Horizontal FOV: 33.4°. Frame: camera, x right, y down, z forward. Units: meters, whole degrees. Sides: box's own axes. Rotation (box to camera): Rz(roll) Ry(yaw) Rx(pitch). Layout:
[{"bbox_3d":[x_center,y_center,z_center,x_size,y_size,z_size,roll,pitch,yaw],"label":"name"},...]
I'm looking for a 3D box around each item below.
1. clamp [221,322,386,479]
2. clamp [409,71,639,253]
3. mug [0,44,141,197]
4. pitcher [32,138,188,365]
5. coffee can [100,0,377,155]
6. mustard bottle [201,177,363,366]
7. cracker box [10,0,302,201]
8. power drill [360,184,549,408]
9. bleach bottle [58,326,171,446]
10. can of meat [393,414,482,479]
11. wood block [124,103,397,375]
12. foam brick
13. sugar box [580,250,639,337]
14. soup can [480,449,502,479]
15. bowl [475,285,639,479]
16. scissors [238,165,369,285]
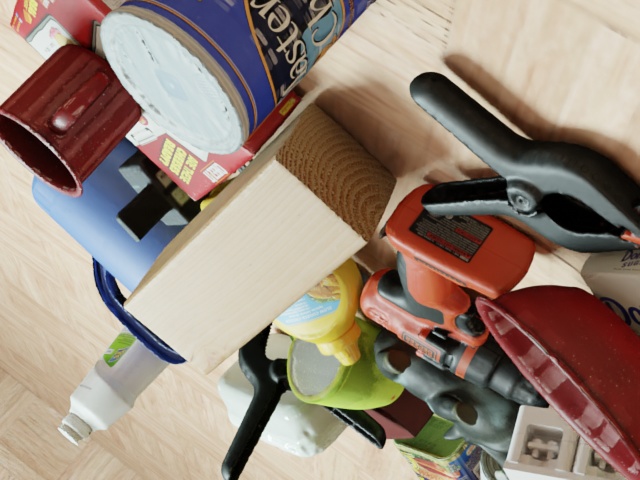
[{"bbox_3d":[-0.041,0.145,1.089,0.036,0.164,0.210,77,173,-55],"label":"clamp"},{"bbox_3d":[0.129,-0.031,0.671,0.172,0.039,0.120,31,157,21],"label":"clamp"},{"bbox_3d":[-0.185,-0.095,0.794,0.093,0.081,0.117,42,158,-10],"label":"mug"},{"bbox_3d":[-0.170,-0.001,1.057,0.243,0.149,0.145,37,160,15],"label":"pitcher"},{"bbox_3d":[-0.042,-0.133,0.616,0.103,0.140,0.103,33,156,16],"label":"coffee can"},{"bbox_3d":[-0.017,0.028,0.919,0.096,0.058,0.191,-20,109,30],"label":"mustard bottle"},{"bbox_3d":[-0.133,-0.141,0.833,0.213,0.072,0.164,43,158,-9],"label":"cracker box"},{"bbox_3d":[0.113,0.050,0.819,0.184,0.057,0.188,29,154,17],"label":"power drill"},{"bbox_3d":[-0.186,0.112,1.139,0.068,0.250,0.103,47,156,-17],"label":"bleach bottle"},{"bbox_3d":[0.134,0.228,1.111,0.102,0.057,0.084,8,139,52],"label":"can of meat"},{"bbox_3d":[-0.048,0.003,0.820,0.090,0.090,0.206,41,128,-10],"label":"wood block"},{"bbox_3d":[0.078,0.168,1.091,0.051,0.053,0.078,44,157,-8],"label":"foam brick"},{"bbox_3d":[0.245,0.070,0.667,0.176,0.048,0.093,48,157,-22],"label":"sugar box"},{"bbox_3d":[0.187,0.229,1.017,0.069,0.068,0.102,28,154,26],"label":"soup can"},{"bbox_3d":[0.173,0.082,0.687,0.162,0.055,0.162,50,177,4],"label":"bowl"},{"bbox_3d":[-0.006,0.001,0.966,0.096,0.016,0.201,15,147,42],"label":"scissors"}]
